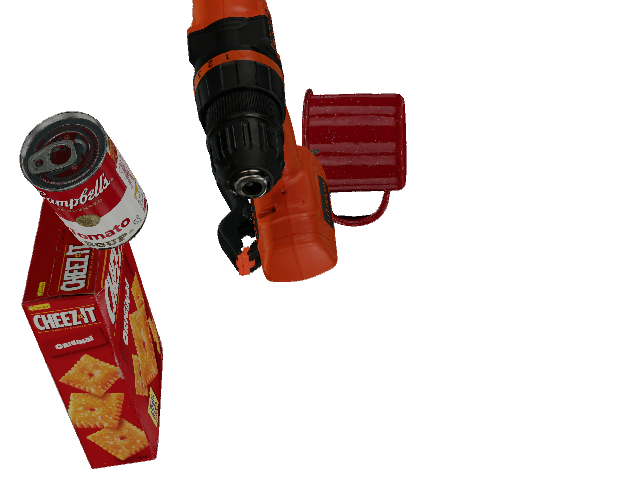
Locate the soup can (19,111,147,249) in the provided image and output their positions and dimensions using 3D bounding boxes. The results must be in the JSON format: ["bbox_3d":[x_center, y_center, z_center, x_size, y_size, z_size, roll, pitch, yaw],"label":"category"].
[{"bbox_3d":[-0.181,-0.044,0.828,0.068,0.068,0.102,0,-27,11],"label":"soup can"}]

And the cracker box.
[{"bbox_3d":[-0.201,0.077,0.982,0.072,0.214,0.164,-8,39,0],"label":"cracker box"}]

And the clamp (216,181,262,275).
[{"bbox_3d":[-0.061,-0.028,1.203,0.120,0.039,0.171,-7,42,5],"label":"clamp"}]

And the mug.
[{"bbox_3d":[0.030,-0.070,0.897,0.081,0.117,0.093,0,-7,7],"label":"mug"}]

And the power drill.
[{"bbox_3d":[-0.034,-0.056,0.671,0.057,0.184,0.187,-11,-39,4],"label":"power drill"}]
